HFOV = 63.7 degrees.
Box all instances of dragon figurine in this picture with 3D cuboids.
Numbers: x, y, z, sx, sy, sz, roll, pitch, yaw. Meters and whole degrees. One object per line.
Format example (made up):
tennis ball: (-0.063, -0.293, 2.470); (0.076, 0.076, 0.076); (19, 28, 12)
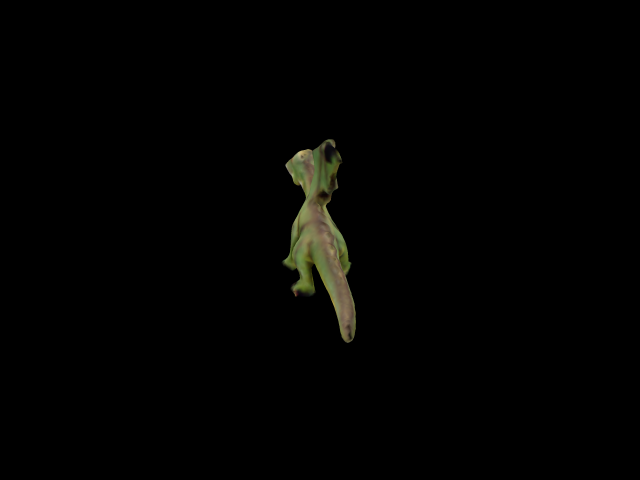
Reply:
dragon figurine: (0.003, -0.043, 0.850); (0.122, 0.238, 0.417); (-6, 25, -14)
